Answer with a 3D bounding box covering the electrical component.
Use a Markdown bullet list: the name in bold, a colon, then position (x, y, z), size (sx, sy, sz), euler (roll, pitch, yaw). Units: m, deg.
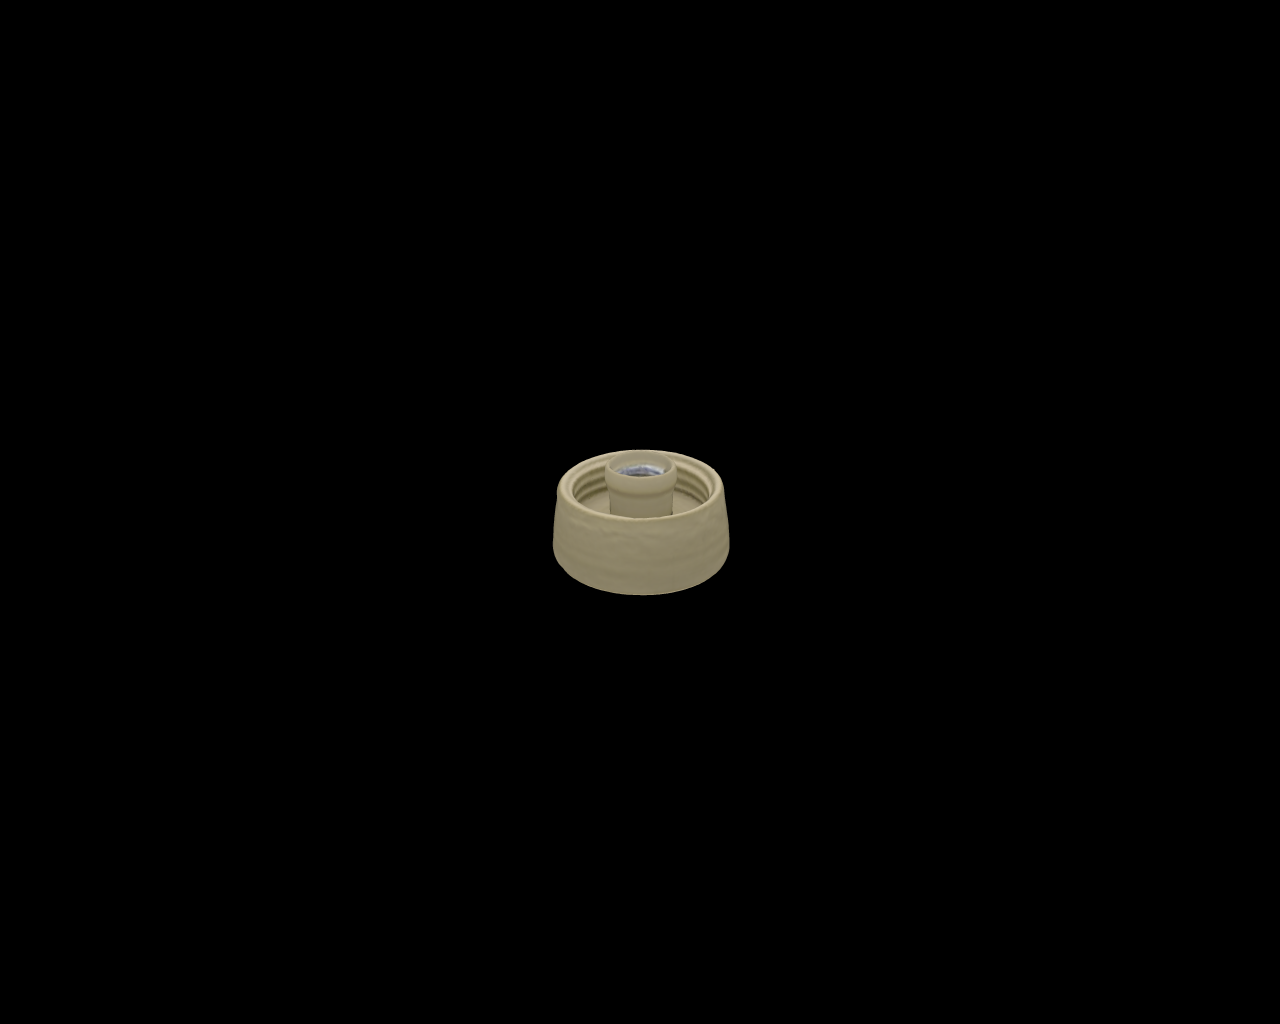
- **electrical component**: position (0.001, -0.003, 0.650), size (0.108, 0.060, 0.108), euler (0, 28, 0)
